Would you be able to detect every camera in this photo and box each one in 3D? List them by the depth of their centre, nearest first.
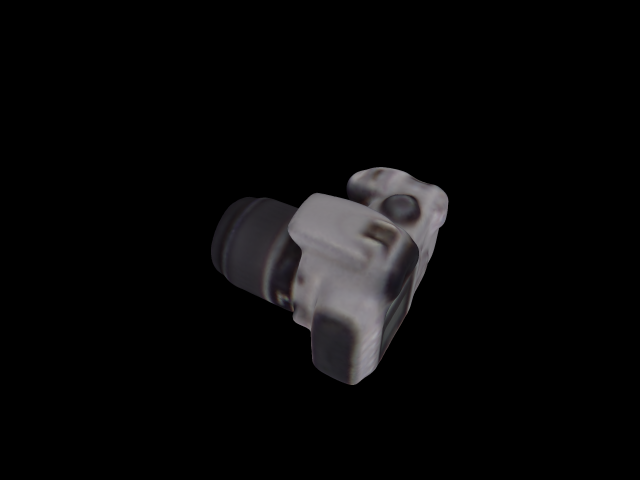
[{"bbox_3d":[0.004,0.001,0.400,0.136,0.101,0.143,22,52,18],"label":"camera"}]
